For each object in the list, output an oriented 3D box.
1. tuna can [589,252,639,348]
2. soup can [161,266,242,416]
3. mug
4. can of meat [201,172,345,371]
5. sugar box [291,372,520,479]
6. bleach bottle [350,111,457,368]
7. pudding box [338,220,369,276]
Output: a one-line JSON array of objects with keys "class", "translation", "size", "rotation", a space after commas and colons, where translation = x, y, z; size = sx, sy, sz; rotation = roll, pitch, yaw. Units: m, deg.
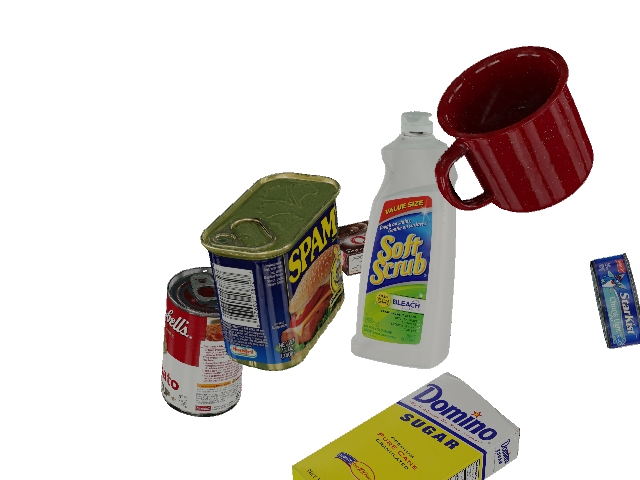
[{"class": "tuna can", "translation": [0.275, 0.057, 0.990], "size": [0.034, 0.086, 0.086], "rotation": [-11, -2, 12]}, {"class": "soup can", "translation": [-0.092, 0.081, 0.856], "size": [0.068, 0.102, 0.068], "rotation": [6, 30, -4]}, {"class": "mug", "translation": [0.130, -0.066, 0.739], "size": [0.117, 0.081, 0.093], "rotation": [-41, 36, -9]}, {"class": "can of meat", "translation": [-0.024, 0.018, 0.653], "size": [0.058, 0.084, 0.102], "rotation": [7, 31, 23]}, {"class": "sugar box", "translation": [0.073, 0.186, 0.900], "size": [0.176, 0.048, 0.093], "rotation": [-29, 45, -25]}, {"class": "bleach bottle", "translation": [0.084, -0.003, 1.064], "size": [0.103, 0.251, 0.068], "rotation": [9, 18, 26]}, {"class": "pudding box", "translation": [0.067, 0.007, 1.513], "size": [0.113, 0.039, 0.090], "rotation": [-15, 27, -22]}]
